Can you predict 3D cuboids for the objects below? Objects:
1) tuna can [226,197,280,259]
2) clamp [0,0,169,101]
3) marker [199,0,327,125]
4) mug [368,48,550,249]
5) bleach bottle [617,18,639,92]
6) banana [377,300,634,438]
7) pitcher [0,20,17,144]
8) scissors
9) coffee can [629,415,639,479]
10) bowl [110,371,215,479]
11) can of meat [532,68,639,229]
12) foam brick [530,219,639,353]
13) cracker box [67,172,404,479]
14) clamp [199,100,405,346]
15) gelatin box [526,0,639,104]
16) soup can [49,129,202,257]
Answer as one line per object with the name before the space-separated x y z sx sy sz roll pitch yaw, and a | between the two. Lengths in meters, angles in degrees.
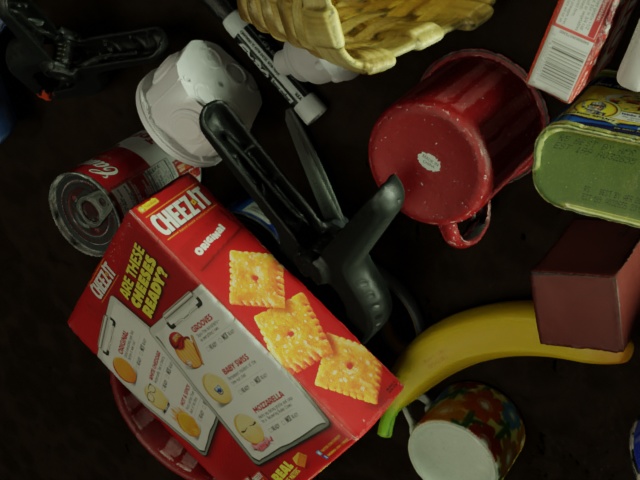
tuna can | -0.049 0.010 0.819 0.086 0.033 0.086 17 125 26
clamp | -0.196 -0.141 0.784 0.120 0.039 0.172 23 160 -28
marker | -0.041 -0.131 0.739 0.121 0.020 0.020 49 133 1
mug | 0.084 -0.050 0.657 0.093 0.081 0.117 8 120 32
bleach bottle | 0.281 -0.074 0.517 0.251 0.068 0.103 27 141 15
banana | 0.117 0.077 0.728 0.198 0.037 0.069 -26 70 34
pitcher | -0.324 -0.184 0.847 0.149 0.144 0.243 9 125 45
scissors | 0.005 0.006 0.790 0.096 0.016 0.202 -30 96 42
coffee can | 0.263 0.108 0.610 0.103 0.102 0.141 44 133 6
bowl | -0.101 0.132 0.912 0.162 0.055 0.162 17 124 27
can of meat | 0.177 -0.050 0.590 0.102 0.083 0.057 15 124 27
foam brick | 0.167 0.026 0.646 0.053 0.078 0.051 4 117 33
cracker box | -0.067 0.081 0.768 0.214 0.072 0.164 45 137 6
clamp | -0.005 0.001 0.721 0.165 0.036 0.210 32 152 30
gelatin box | 0.150 -0.126 0.571 0.030 0.073 0.089 30 129 16
soup can | -0.145 -0.039 0.811 0.069 0.102 0.068 17 125 26
